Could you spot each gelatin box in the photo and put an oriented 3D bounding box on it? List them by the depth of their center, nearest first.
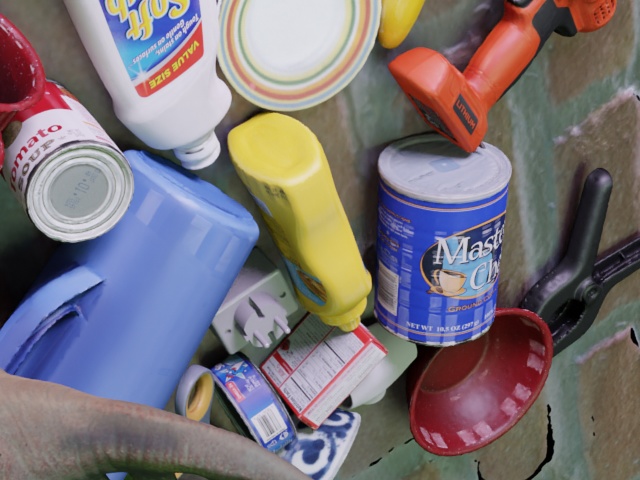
[{"bbox_3d":[0.002,0.100,0.877,0.089,0.073,0.030,-48,132,1],"label":"gelatin box"}]

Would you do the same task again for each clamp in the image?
[{"bbox_3d":[0.261,0.041,1.035,0.164,0.036,0.210,17,110,-40],"label":"clamp"}]

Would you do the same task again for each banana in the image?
[{"bbox_3d":[0.097,-0.227,0.759,0.198,0.037,0.069,-50,132,3],"label":"banana"}]

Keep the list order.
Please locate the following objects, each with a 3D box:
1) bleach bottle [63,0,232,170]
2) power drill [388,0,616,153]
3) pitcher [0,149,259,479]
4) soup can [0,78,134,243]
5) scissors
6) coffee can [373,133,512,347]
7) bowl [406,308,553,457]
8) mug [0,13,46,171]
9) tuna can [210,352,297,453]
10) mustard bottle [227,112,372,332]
[{"bbox_3d":[-0.104,-0.152,0.658,0.102,0.068,0.251,-29,132,-13],"label":"bleach bottle"},{"bbox_3d":[0.138,-0.169,0.790,0.187,0.057,0.184,-46,143,0],"label":"power drill"},{"bbox_3d":[-0.150,0.064,0.715,0.144,0.149,0.243,30,96,-23],"label":"pitcher"},{"bbox_3d":[-0.162,-0.050,0.655,0.068,0.102,0.068,-16,126,-24],"label":"soup can"},{"bbox_3d":[-0.086,0.136,0.822,0.201,0.016,0.096,-4,111,-77],"label":"scissors"},{"bbox_3d":[0.095,-0.001,0.856,0.102,0.103,0.140,-17,126,-24],"label":"coffee can"},{"bbox_3d":[0.136,0.120,0.991,0.161,0.055,0.162,-16,126,-24],"label":"bowl"},{"bbox_3d":[-0.210,-0.073,0.596,0.082,0.117,0.093,-42,158,28],"label":"mug"},{"bbox_3d":[-0.055,0.132,0.852,0.033,0.086,0.086,-33,131,-15],"label":"tuna can"},{"bbox_3d":[-0.005,0.001,0.795,0.058,0.096,0.191,-34,131,-13],"label":"mustard bottle"}]
